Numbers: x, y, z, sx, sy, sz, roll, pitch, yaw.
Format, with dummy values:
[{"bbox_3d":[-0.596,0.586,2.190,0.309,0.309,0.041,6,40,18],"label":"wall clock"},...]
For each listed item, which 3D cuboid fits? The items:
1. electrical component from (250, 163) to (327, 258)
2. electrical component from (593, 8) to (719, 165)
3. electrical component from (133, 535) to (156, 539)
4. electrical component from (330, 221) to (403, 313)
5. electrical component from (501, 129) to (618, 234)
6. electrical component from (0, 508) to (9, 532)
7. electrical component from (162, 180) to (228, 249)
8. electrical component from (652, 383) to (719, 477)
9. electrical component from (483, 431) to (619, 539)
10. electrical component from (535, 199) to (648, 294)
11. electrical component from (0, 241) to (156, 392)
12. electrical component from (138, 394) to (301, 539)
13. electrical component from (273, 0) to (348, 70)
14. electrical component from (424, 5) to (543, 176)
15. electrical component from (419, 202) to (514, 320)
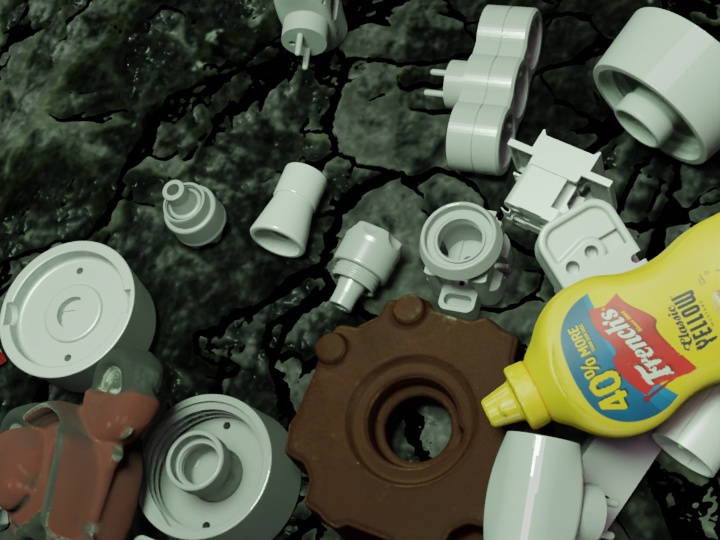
[{"bbox_3d":[-0.051,-0.048,0.812,0.044,0.044,0.065,12,64,22],"label":"electrical component"},{"bbox_3d":[0.208,-0.118,0.731,0.060,0.108,0.108,-47,61,-2],"label":"electrical component"},{"bbox_3d":[-0.112,0.239,0.681,0.109,0.056,0.108,15,70,23],"label":"electrical component"},{"bbox_3d":[0.000,0.000,0.771,0.043,0.043,0.062,22,74,25],"label":"electrical component"},{"bbox_3d":[0.136,-0.056,0.757,0.081,0.042,0.063,28,77,27],"label":"electrical component"},{"bbox_3d":[-0.280,0.163,0.778,0.043,0.043,0.062,-26,59,3],"label":"electrical component"},{"bbox_3d":[-0.130,-0.046,0.822,0.043,0.062,0.043,-7,63,14],"label":"electrical component"},{"bbox_3d":[0.222,0.082,0.663,0.043,0.043,0.081,34,78,28],"label":"electrical component"},{"bbox_3d":[0.117,0.140,0.628,0.079,0.043,0.077,15,78,-19],"label":"electrical component"},{"bbox_3d":[0.157,0.007,0.701,0.054,0.059,0.095,-31,82,2],"label":"electrical component"},{"bbox_3d":[-0.205,0.040,0.805,0.108,0.060,0.108,-7,63,14],"label":"electrical component"},{"bbox_3d":[-0.100,0.136,0.725,0.108,0.060,0.108,-7,63,14],"label":"electrical component"},{"bbox_3d":[-0.043,-0.199,0.861,0.043,0.077,0.079,-2,65,16],"label":"electrical component"},{"bbox_3d":[0.085,-0.137,0.806,0.074,0.052,0.138,9,68,21],"label":"electrical component"},{"bbox_3d":[0.073,-0.012,0.746,0.058,0.057,0.078,10,68,21],"label":"electrical component"}]
